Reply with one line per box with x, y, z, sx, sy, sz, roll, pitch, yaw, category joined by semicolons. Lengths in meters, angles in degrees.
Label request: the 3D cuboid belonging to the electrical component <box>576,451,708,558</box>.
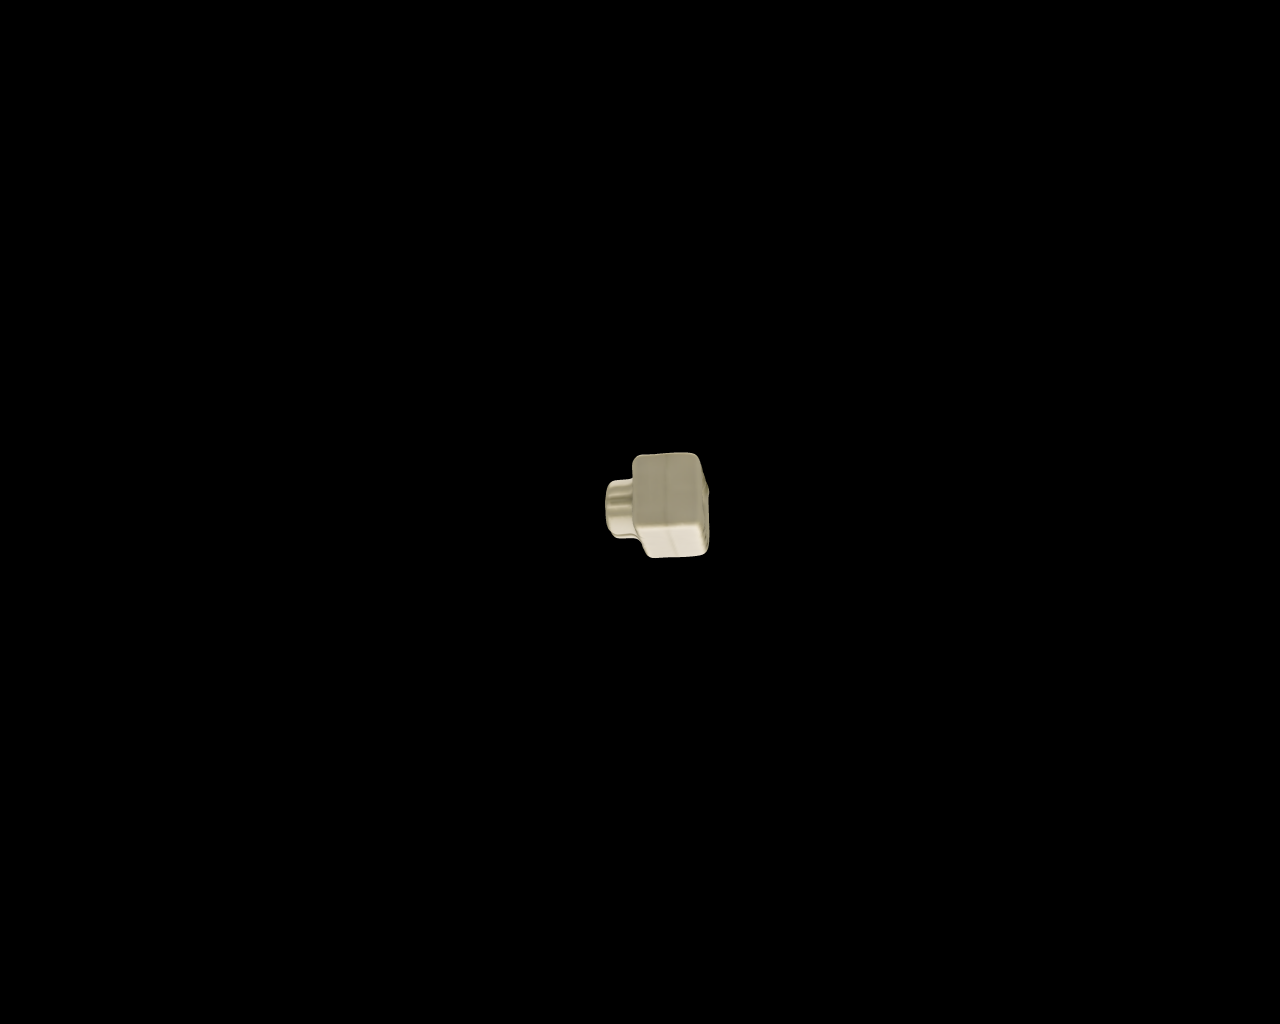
0.001;-0.003;0.650;0.077;0.047;0.065;-2;-18;7;electrical component
